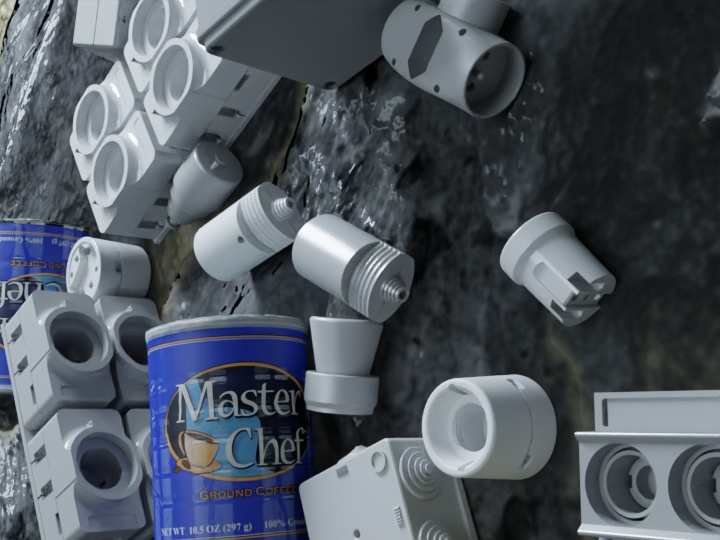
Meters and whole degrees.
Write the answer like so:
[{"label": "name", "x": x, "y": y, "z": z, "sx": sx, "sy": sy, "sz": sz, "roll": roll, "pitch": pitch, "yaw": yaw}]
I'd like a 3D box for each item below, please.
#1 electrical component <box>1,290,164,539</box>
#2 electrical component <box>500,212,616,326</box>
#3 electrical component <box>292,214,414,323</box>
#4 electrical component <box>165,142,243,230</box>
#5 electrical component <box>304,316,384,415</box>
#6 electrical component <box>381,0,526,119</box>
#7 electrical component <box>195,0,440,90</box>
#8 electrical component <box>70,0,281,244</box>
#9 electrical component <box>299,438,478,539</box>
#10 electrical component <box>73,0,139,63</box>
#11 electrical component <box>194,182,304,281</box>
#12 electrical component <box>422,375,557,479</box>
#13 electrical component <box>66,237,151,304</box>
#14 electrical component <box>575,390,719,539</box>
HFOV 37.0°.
[{"label": "electrical component", "x": -0.183, "y": 0.107, "z": 0.781, "sx": 0.060, "sy": 0.105, "sz": 0.186, "roll": -42, "pitch": 56, "yaw": 36}, {"label": "electrical component", "x": 0.100, "y": 0.000, "z": 0.539, "sx": 0.046, "sy": 0.040, "sz": 0.040, "roll": 50, "pitch": 120, "yaw": 31}, {"label": "electrical component", "x": 0.000, "y": 0.000, "z": 0.643, "sx": 0.081, "sy": 0.043, "sz": 0.043, "roll": 30, "pitch": 107, "yaw": 45}, {"label": "electrical component", "x": -0.117, "y": -0.058, "z": 0.779, "sx": 0.078, "sy": 0.040, "sz": 0.040, "roll": -46, "pitch": 54, "yaw": 33}, {"label": "electrical component", "x": -0.010, "y": 0.057, "z": 0.645, "sx": 0.045, "sy": 0.045, "sz": 0.055, "roll": 2, "pitch": 87, "yaw": 47}, {"label": "electrical component", "x": 0.058, "y": -0.135, "z": 0.597, "sx": 0.077, "sy": 0.043, "sz": 0.079, "roll": 41, "pitch": 114, "yaw": 42}, {"label": "electrical component", "x": -0.027, "y": -0.166, "z": 0.646, "sx": 0.109, "sy": 0.109, "sz": 0.056, "roll": -28, "pitch": 63, "yaw": 42}, {"label": "electrical component", "x": -0.147, "y": -0.122, "z": 0.806, "sx": 0.186, "sy": 0.060, "sz": 0.105, "roll": -48, "pitch": 53, "yaw": 32}, {"label": "electrical component", "x": 0.015, "y": 0.146, "z": 0.603, "sx": 0.100, "sy": 0.048, "sz": 0.099, "roll": -35, "pitch": 59, "yaw": 40}, {"label": "electrical component", "x": -0.173, "y": -0.190, "z": 0.845, "sx": 0.077, "sy": 0.066, "sz": 0.047, "roll": 7, "pitch": 90, "yaw": 19}, {"label": "electrical component", "x": -0.071, "y": -0.027, "z": 0.723, "sx": 0.081, "sy": 0.043, "sz": 0.043, "roll": -30, "pitch": 64, "yaw": 41}, {"label": "electrical component", "x": 0.066, "y": 0.081, "z": 0.558, "sx": 0.055, "sy": 0.047, "sz": 0.055, "roll": -8, "pitch": 79, "yaw": 47}, {"label": "electrical component", "x": -0.199, "y": 0.004, "z": 0.854, "sx": 0.055, "sy": 0.047, "sz": 0.055, "roll": -7, "pitch": 80, "yaw": 47}, {"label": "electrical component", "x": 0.158, "y": 0.089, "z": 0.445, "sx": 0.121, "sy": 0.063, "sz": 0.078, "roll": -8, "pitch": 79, "yaw": 46}]
